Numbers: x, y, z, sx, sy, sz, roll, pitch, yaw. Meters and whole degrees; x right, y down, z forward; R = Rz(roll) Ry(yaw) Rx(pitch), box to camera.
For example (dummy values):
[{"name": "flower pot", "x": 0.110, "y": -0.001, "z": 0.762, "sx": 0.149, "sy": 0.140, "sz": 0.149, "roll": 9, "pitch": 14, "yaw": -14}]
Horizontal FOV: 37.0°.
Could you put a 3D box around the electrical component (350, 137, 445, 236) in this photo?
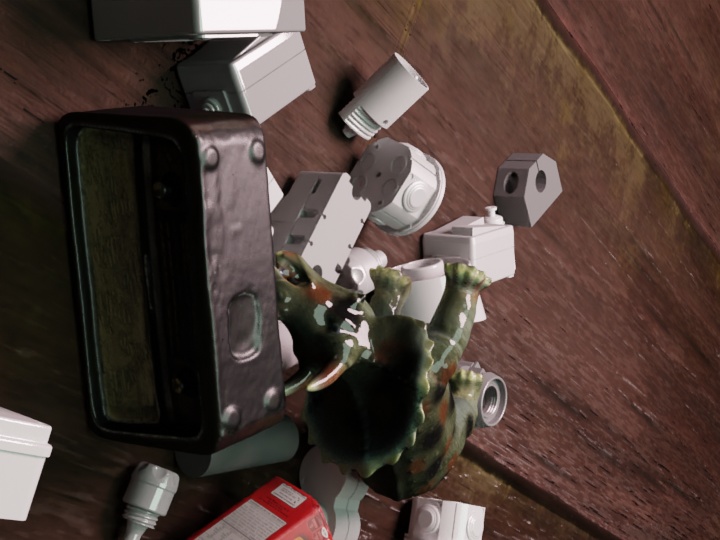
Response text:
[{"name": "electrical component", "x": 0.032, "y": -0.075, "z": 0.962, "sx": 0.051, "sy": 0.080, "sz": 0.080, "roll": 30, "pitch": 71, "yaw": -44}]

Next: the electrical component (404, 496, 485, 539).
[{"name": "electrical component", "x": 0.086, "y": 0.257, "z": 1.077, "sx": 0.080, "sy": 0.080, "sz": 0.051, "roll": 25, "pitch": 70, "yaw": -51}]

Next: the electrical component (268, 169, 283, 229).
[{"name": "electrical component", "x": -0.092, "y": -0.037, "z": 0.832, "sx": 0.065, "sy": 0.047, "sz": 0.076, "roll": -57, "pitch": 135, "yaw": -31}]

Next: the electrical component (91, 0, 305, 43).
[{"name": "electrical component", "x": -0.111, "y": -0.186, "z": 0.736, "sx": 0.109, "sy": 0.109, "sz": 0.056, "roll": -17, "pitch": 108, "yaw": -50}]

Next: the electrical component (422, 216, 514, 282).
[{"name": "electrical component", "x": 0.106, "y": -0.018, "z": 1.078, "sx": 0.096, "sy": 0.062, "sz": 0.061, "roll": -17, "pitch": 108, "yaw": -50}]

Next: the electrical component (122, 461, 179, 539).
[{"name": "electrical component", "x": -0.158, "y": 0.173, "z": 0.786, "sx": 0.035, "sy": 0.035, "sz": 0.061, "roll": 37, "pitch": 68, "yaw": -48}]

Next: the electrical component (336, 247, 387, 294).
[{"name": "electrical component", "x": 0.000, "y": 0.000, "z": 0.960, "sx": 0.062, "sy": 0.043, "sz": 0.043, "roll": -30, "pitch": 118, "yaw": -48}]

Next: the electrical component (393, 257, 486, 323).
[{"name": "electrical component", "x": 0.064, "y": 0.024, "z": 1.002, "sx": 0.099, "sy": 0.099, "sz": 0.064, "roll": -24, "pitch": 108, "yaw": -48}]

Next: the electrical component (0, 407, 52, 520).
[{"name": "electrical component", "x": -0.247, "y": 0.103, "z": 0.625, "sx": 0.113, "sy": 0.078, "sz": 0.057, "roll": 25, "pitch": 78, "yaw": -51}]

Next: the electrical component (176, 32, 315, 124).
[{"name": "electrical component", "x": -0.090, "y": -0.146, "z": 0.807, "sx": 0.096, "sy": 0.062, "sz": 0.061, "roll": -44, "pitch": 128, "yaw": -40}]

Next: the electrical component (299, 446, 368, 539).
[{"name": "electrical component", "x": -0.041, "y": 0.218, "z": 0.929, "sx": 0.074, "sy": 0.052, "sz": 0.138, "roll": 24, "pitch": 76, "yaw": -51}]

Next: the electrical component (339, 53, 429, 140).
[{"name": "electrical component", "x": 0.016, "y": -0.147, "z": 0.945, "sx": 0.081, "sy": 0.043, "sz": 0.043, "roll": -42, "pitch": 143, "yaw": 16}]

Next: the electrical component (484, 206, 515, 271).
[{"name": "electrical component", "x": 0.143, "y": -0.029, "z": 1.142, "sx": 0.040, "sy": 0.040, "sz": 0.078, "roll": -25, "pitch": 114, "yaw": -48}]

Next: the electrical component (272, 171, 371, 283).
[{"name": "electrical component", "x": -0.040, "y": -0.033, "z": 0.892, "sx": 0.050, "sy": 0.056, "sz": 0.089, "roll": 49, "pitch": 57, "yaw": -43}]

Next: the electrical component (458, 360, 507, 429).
[{"name": "electrical component", "x": 0.115, "y": 0.132, "z": 1.115, "sx": 0.078, "sy": 0.057, "sz": 0.058, "roll": -54, "pitch": 133, "yaw": -33}]

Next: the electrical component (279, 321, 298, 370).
[{"name": "electrical component", "x": -0.078, "y": 0.040, "z": 0.857, "sx": 0.138, "sy": 0.052, "sz": 0.073, "roll": -10, "pitch": 102, "yaw": -52}]
